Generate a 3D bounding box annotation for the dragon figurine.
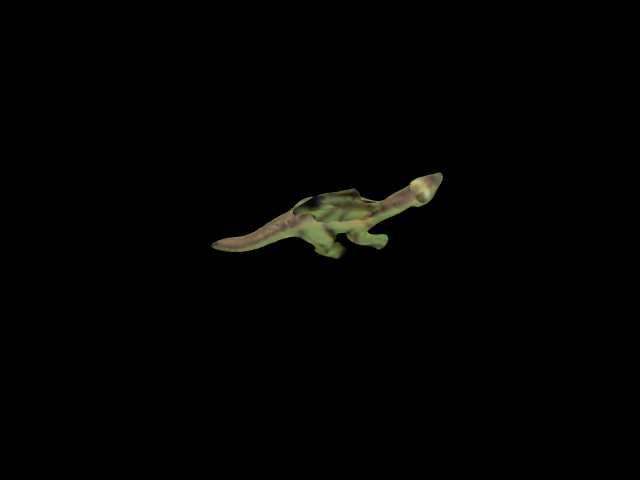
[{"bbox_3d":[0.003,-0.043,0.850,0.411,0.123,0.240,-13,-13,-3],"label":"dragon figurine"}]
